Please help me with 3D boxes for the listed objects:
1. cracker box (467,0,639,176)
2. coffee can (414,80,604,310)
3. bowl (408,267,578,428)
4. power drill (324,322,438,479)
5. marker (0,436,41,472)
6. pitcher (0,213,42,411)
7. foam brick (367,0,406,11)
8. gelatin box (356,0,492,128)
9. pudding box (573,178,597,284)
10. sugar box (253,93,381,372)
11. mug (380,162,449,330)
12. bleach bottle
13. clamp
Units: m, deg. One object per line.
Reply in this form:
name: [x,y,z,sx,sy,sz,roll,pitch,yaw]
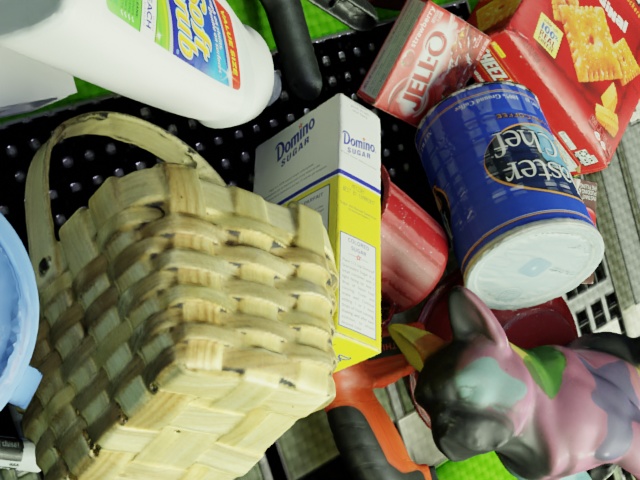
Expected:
cracker box: [0.223,-0.187,0.934,0.164,0.072,0.213,47,59,-26]
coffee can: [0.138,-0.034,0.795,0.102,0.103,0.140,16,45,-36]
bowl: [0.150,0.093,0.835,0.161,0.055,0.162,-5,100,-28]
power drill: [0.071,0.154,0.750,0.184,0.057,0.188,-4,64,-43]
marker: [-0.212,0.114,0.597,0.120,0.020,0.020,16,76,-36]
pitcher: [-0.203,0.031,0.469,0.149,0.243,0.145,-19,100,-32]
foam brick: [0.067,-0.212,0.810,0.052,0.078,0.051,2,82,-39]
gelatin box: [0.081,-0.133,0.820,0.073,0.030,0.089,21,102,-37]
pudding box: [0.188,-0.010,0.909,0.113,0.039,0.090,6,84,-37]
sugar box: [-0.004,0.001,0.694,0.048,0.094,0.176,27,52,-33]
mug: [0.036,0.011,0.754,0.081,0.093,0.117,37,45,-35]
bleach bottle: [-0.094,-0.130,0.640,0.250,0.068,0.102,15,66,-63]
clamp: [-0.030,-0.183,0.750,0.171,0.039,0.120,45,41,-23]
